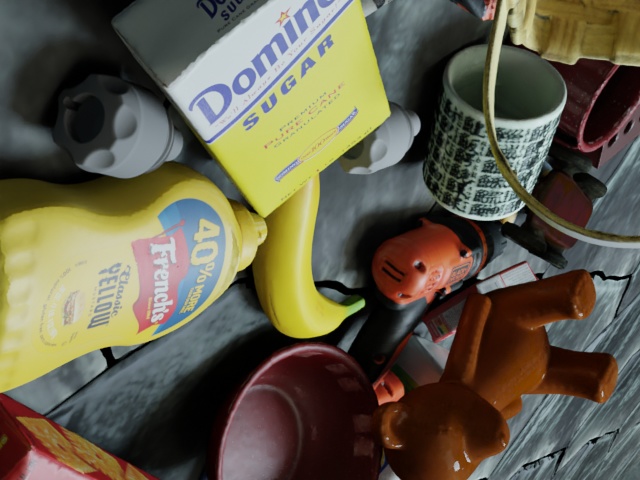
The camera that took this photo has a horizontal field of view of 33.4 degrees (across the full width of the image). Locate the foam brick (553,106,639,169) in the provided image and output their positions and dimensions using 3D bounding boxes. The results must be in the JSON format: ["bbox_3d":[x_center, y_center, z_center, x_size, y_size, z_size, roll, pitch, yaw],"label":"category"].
[{"bbox_3d":[0.243,-0.109,0.908,0.078,0.051,0.053,-37,150,-25],"label":"foam brick"}]

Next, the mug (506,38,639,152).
[{"bbox_3d":[0.183,-0.116,0.772,0.093,0.082,0.117,-39,151,-23],"label":"mug"}]

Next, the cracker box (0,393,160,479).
[{"bbox_3d":[-0.156,0.197,0.594,0.164,0.072,0.213,-49,136,-5],"label":"cracker box"}]

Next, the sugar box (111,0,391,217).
[{"bbox_3d":[-0.022,-0.076,0.494,0.093,0.048,0.176,-40,164,-2],"label":"sugar box"}]

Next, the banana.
[{"bbox_3d":[-0.014,0.017,0.687,0.069,0.037,0.198,-54,156,-19],"label":"banana"}]

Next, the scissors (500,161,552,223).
[{"bbox_3d":[0.188,-0.082,0.897,0.096,0.016,0.202,-22,142,-47],"label":"scissors"}]

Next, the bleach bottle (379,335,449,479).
[{"bbox_3d":[0.048,0.212,0.957,0.068,0.103,0.251,24,105,-40],"label":"bleach bottle"}]

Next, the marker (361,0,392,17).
[{"bbox_3d":[0.041,-0.137,0.552,0.121,0.020,0.020,-31,154,6],"label":"marker"}]

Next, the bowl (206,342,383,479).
[{"bbox_3d":[-0.028,0.151,0.766,0.161,0.055,0.162,-1,91,-44],"label":"bowl"}]

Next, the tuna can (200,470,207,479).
[{"bbox_3d":[-0.054,0.182,0.835,0.086,0.034,0.086,-37,150,-26],"label":"tuna can"}]

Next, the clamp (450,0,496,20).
[{"bbox_3d":[0.104,-0.211,0.578,0.164,0.036,0.210,-41,154,-19],"label":"clamp"}]

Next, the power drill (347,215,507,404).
[{"bbox_3d":[0.071,0.063,0.856,0.184,0.057,0.188,-13,134,-56],"label":"power drill"}]

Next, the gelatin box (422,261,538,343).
[{"bbox_3d":[0.145,0.056,0.958,0.089,0.030,0.073,-19,166,-46],"label":"gelatin box"}]

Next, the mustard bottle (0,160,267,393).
[{"bbox_3d":[-0.095,0.009,0.523,0.191,0.058,0.096,-15,129,-50],"label":"mustard bottle"}]
